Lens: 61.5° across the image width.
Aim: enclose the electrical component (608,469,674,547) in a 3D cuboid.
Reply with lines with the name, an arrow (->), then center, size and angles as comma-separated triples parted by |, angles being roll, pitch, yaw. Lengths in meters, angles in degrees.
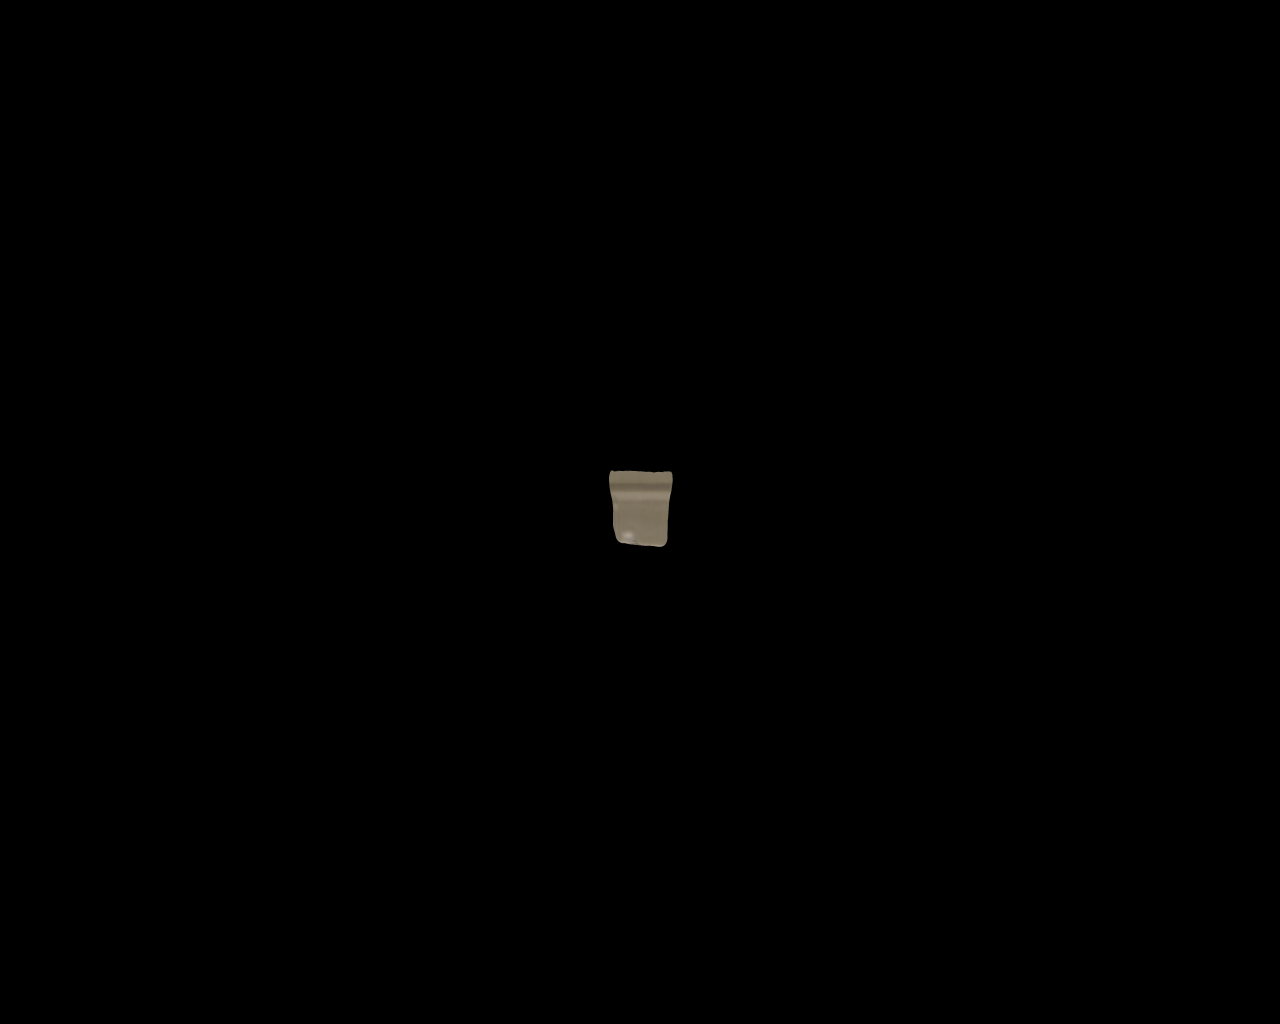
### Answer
electrical component -> 0.001, -0.003, 0.650 | 0.040, 0.046, 0.040 | 0, 0, 0
